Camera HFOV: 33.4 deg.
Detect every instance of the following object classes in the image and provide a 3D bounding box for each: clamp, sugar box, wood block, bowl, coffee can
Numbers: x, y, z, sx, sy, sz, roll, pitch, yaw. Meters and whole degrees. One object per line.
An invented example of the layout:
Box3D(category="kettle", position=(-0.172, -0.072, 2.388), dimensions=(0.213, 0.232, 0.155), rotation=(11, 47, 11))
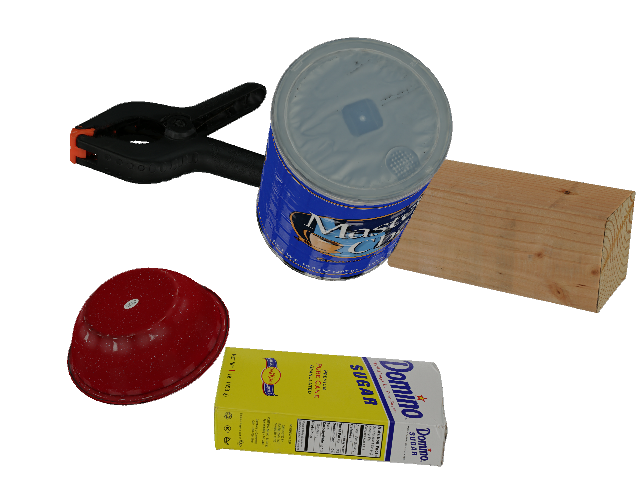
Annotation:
Box3D(category="clamp", position=(-0.105, -0.084, 0.821), dimensions=(0.171, 0.039, 0.120), rotation=(3, 38, -14))
Box3D(category="sugar box", position=(0.008, 0.128, 0.838), dimensions=(0.176, 0.048, 0.093), rotation=(2, 26, 0))
Box3D(category="wood block", position=(0.174, -0.011, 0.994), dimensions=(0.206, 0.090, 0.090), rotation=(12, 25, 29))
Box3D(category="bowl", position=(-0.170, 0.076, 1.005), dimensions=(0.162, 0.055, 0.162), rotation=(-9, 41, 8))
Box3D(category="coffee can", position=(0.015, -0.045, 0.658), dimensions=(0.102, 0.103, 0.140), rotation=(0, -20, -7))
